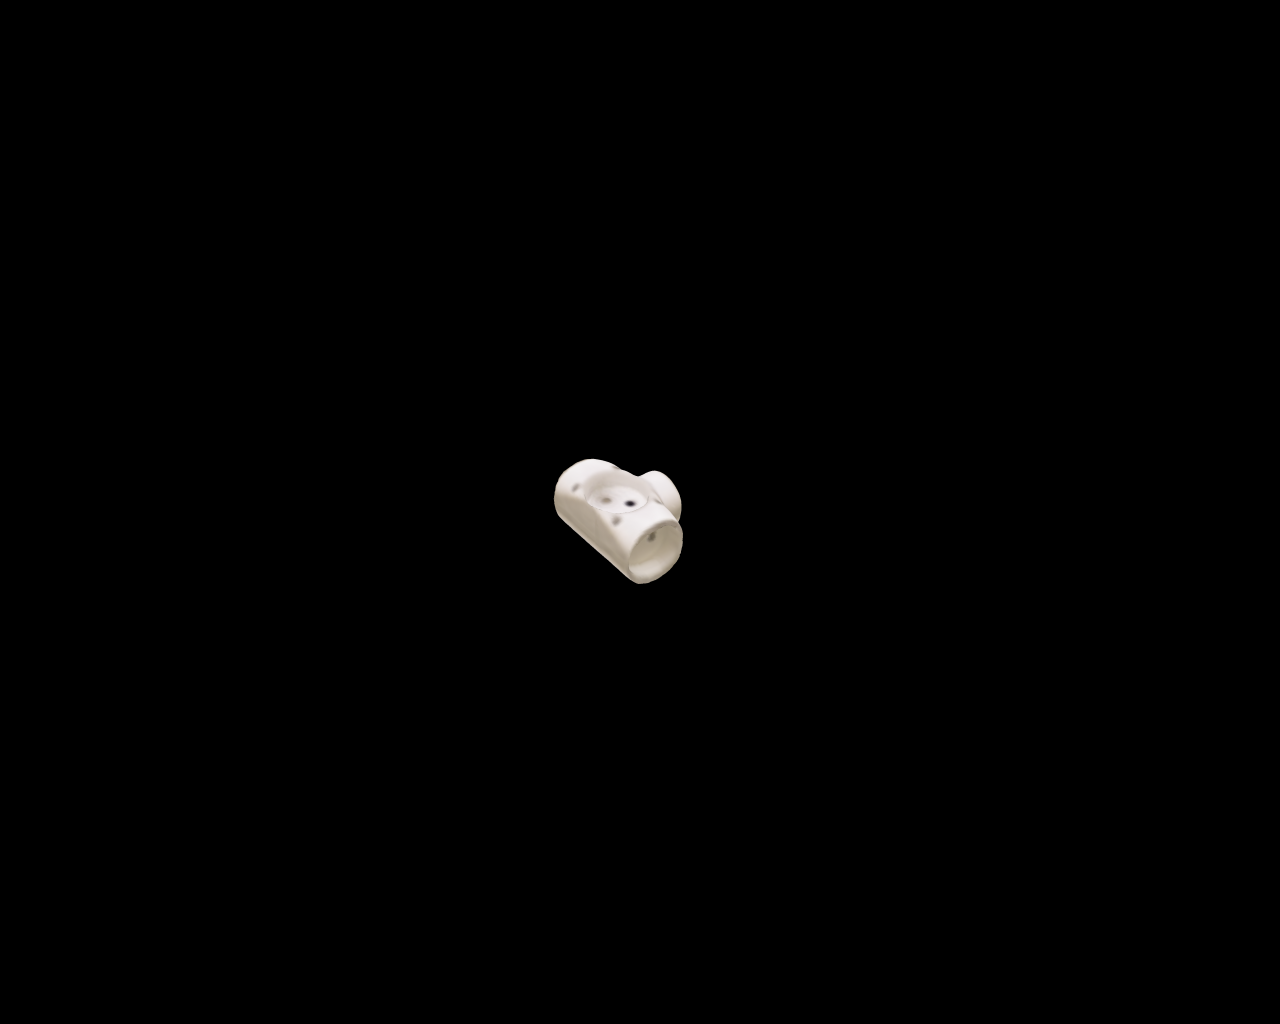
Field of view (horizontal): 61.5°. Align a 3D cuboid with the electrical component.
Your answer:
[{"bbox_3d":[0.001,-0.003,0.650,0.079,0.044,0.077,-25,45,-28],"label":"electrical component"}]
